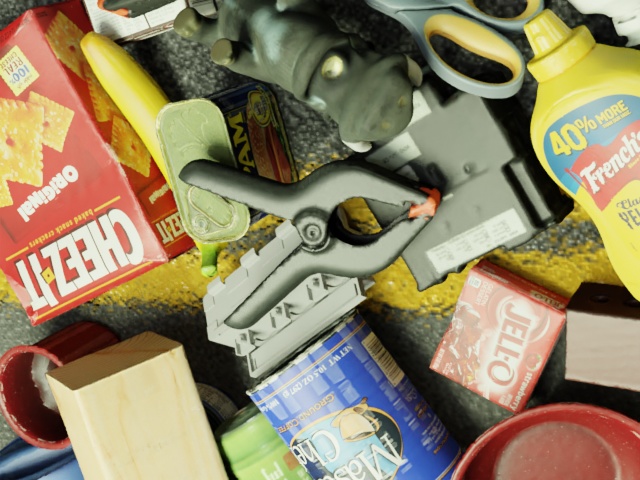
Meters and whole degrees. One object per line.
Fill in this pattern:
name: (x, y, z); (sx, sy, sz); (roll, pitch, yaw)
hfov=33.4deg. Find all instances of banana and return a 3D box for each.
banana: (-0.113, -0.068, 0.799); (0.037, 0.069, 0.198); (-29, 93, 8)

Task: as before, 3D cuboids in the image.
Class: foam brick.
foam brick: (0.202, 0.064, 0.693); (0.078, 0.052, 0.051); (6, 110, 25)

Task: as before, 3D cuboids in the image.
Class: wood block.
wood block: (-0.126, 0.186, 0.824); (0.091, 0.090, 0.206); (6, 115, 64)

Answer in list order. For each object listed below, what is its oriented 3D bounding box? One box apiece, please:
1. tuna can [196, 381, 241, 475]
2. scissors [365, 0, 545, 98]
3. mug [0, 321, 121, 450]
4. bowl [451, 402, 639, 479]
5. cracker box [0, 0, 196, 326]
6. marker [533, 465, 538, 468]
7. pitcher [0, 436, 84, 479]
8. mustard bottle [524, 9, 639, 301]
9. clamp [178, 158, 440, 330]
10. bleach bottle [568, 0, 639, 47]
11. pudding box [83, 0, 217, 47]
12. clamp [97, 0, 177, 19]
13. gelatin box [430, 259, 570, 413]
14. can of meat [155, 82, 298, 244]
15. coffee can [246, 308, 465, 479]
tuna can: (-0.103, 0.163, 0.895); (0.086, 0.033, 0.086); (9, 111, 24)
scissors: (0.056, -0.165, 0.678); (0.202, 0.096, 0.016); (40, 164, 15)
mug: (-0.204, 0.115, 0.901); (0.117, 0.081, 0.093); (-24, 94, 31)
bowl: (0.166, 0.177, 0.734); (0.162, 0.055, 0.162); (1, 105, 4)
cracker box: (-0.212, -0.057, 0.851); (0.164, 0.072, 0.213); (-24, 96, 32)
marker: (0.113, 0.182, 0.801); (0.121, 0.020, 0.020); (-30, 93, 32)
pitcher: (-0.194, 0.283, 0.934); (0.149, 0.144, 0.243); (7, 120, 64)
mustard bottle: (0.184, -0.056, 0.641); (0.096, 0.058, 0.191); (-29, 102, 43)
clamp: (-0.005, 0.001, 0.703); (0.172, 0.039, 0.120); (-2, 113, 17)
bleach bottle: (0.151, -0.235, 0.610); (0.103, 0.068, 0.251); (-19, 101, 31)
pudding box: (-0.136, -0.205, 0.780); (0.090, 0.039, 0.113); (-12, 100, 29)
clamp: (-0.081, -0.235, 0.696); (0.210, 0.036, 0.164); (-40, 60, 28)
gelatin box: (0.127, 0.067, 0.746); (0.073, 0.030, 0.089); (27, 118, 16)
can of meat: (-0.064, -0.059, 0.767); (0.058, 0.083, 0.102); (-8, 104, 29)
coffee can: (0.028, 0.136, 0.778); (0.103, 0.102, 0.140); (-38, 88, 32)
